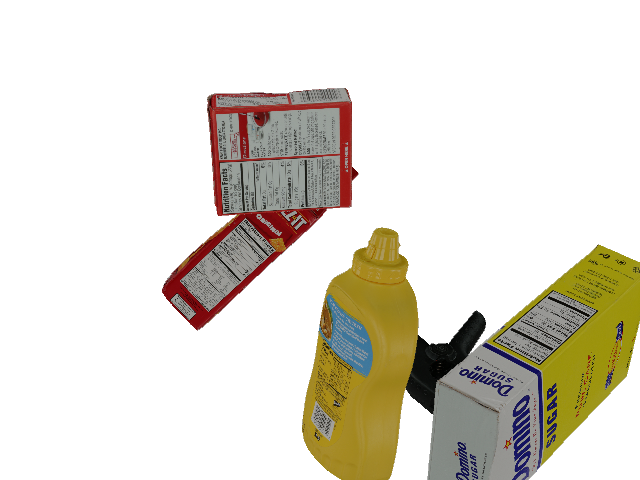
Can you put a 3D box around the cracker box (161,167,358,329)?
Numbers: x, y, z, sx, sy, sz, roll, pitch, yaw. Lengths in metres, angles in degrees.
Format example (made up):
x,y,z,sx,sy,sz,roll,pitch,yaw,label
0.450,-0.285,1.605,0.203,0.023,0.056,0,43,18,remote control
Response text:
x,y,z,sx,sy,sz,roll,pitch,yaw,label
-0.070,-0.011,1.230,0.214,0.072,0.164,-42,4,27,cracker box

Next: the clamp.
x,y,z,sx,sy,sz,roll,pitch,yaw,label
0.128,0.119,1.075,0.120,0.039,0.171,-7,35,-9,clamp

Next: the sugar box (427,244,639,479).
x,y,z,sx,sy,sz,roll,pitch,yaw,label
0.132,0.082,0.633,0.048,0.093,0.175,24,41,31,sugar box

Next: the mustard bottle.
x,y,z,sx,sy,sz,roll,pitch,yaw,label
0.033,0.082,0.809,0.058,0.192,0.096,-2,24,-27,mustard bottle

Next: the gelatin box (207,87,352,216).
x,y,z,sx,sy,sz,roll,pitch,yaw,label
-0.025,-0.056,0.675,0.089,0.073,0.030,-4,28,-4,gelatin box
